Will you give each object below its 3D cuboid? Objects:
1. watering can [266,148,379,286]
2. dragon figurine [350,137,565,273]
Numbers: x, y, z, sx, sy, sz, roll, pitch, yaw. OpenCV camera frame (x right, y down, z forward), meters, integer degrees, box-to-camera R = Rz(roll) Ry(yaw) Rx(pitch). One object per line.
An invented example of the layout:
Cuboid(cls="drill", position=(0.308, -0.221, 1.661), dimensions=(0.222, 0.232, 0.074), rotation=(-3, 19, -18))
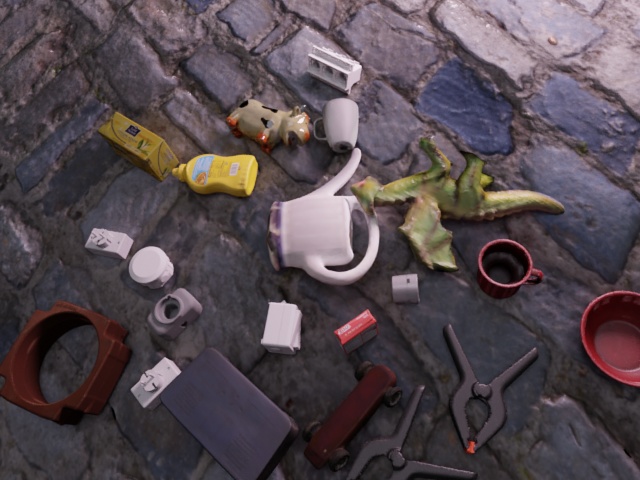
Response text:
Cuboid(cls="watering can", position=(0.003, -0.053, 1.056), dimensions=(0.224, 0.356, 0.101), rotation=(-4, -39, 3))
Cuboid(cls="dragon figurine", position=(0.258, -0.050, 1.008), dimensions=(0.411, 0.245, 0.121), rotation=(24, -12, 5))
